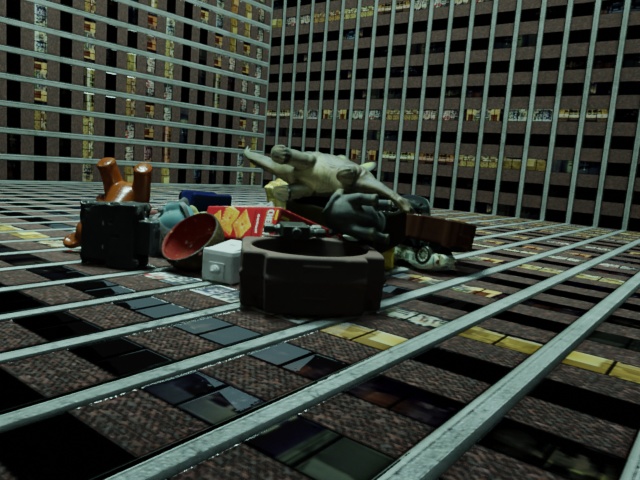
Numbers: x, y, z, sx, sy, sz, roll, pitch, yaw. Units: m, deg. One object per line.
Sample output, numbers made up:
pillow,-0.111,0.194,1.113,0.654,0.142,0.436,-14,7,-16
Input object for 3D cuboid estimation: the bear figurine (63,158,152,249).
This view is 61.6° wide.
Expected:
bear figurine,-0.420,-0.065,1.067,0.120,0.131,0.196,11,32,9

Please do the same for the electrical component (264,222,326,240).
electrical component,-0.040,-0.014,0.836,0.094,0.021,0.063,3,8,-10

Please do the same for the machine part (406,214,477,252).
machine part,0.243,-0.018,1.137,0.179,0.056,0.179,11,2,0

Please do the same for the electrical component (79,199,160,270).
electrical component,-0.343,-0.011,0.926,0.134,0.114,0.058,4,10,9

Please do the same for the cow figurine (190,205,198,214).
cow figurine,-0.239,-0.026,1.223,0.127,0.085,0.195,6,6,-38

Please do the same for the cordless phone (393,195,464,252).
cordless phone,0.263,-0.031,1.264,0.184,0.146,0.089,2,14,7

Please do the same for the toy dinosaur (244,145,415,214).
toy dinosaur,-0.013,-0.132,1.089,0.472,0.105,0.198,23,18,29

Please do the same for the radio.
radio,0.053,-0.040,1.073,0.230,0.073,0.131,18,25,38

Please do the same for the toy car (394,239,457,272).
toy car,0.199,0.031,1.139,0.073,0.056,0.202,7,6,-36

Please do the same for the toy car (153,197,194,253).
toy car,-0.304,-0.019,1.074,0.103,0.109,0.162,-20,9,-25

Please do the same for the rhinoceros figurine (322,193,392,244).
rhinoceros figurine,0.058,-0.030,0.863,0.112,0.073,0.190,1,-3,16

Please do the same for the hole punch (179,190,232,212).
hole punch,-0.286,-0.067,1.341,0.142,0.115,0.092,0,2,-41

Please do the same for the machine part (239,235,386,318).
machine part,-0.017,0.049,0.784,0.201,0.087,0.201,3,10,-8

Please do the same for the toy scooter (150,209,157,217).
toy scooter,-0.427,-0.036,1.210,0.184,0.075,0.135,-3,11,-19
